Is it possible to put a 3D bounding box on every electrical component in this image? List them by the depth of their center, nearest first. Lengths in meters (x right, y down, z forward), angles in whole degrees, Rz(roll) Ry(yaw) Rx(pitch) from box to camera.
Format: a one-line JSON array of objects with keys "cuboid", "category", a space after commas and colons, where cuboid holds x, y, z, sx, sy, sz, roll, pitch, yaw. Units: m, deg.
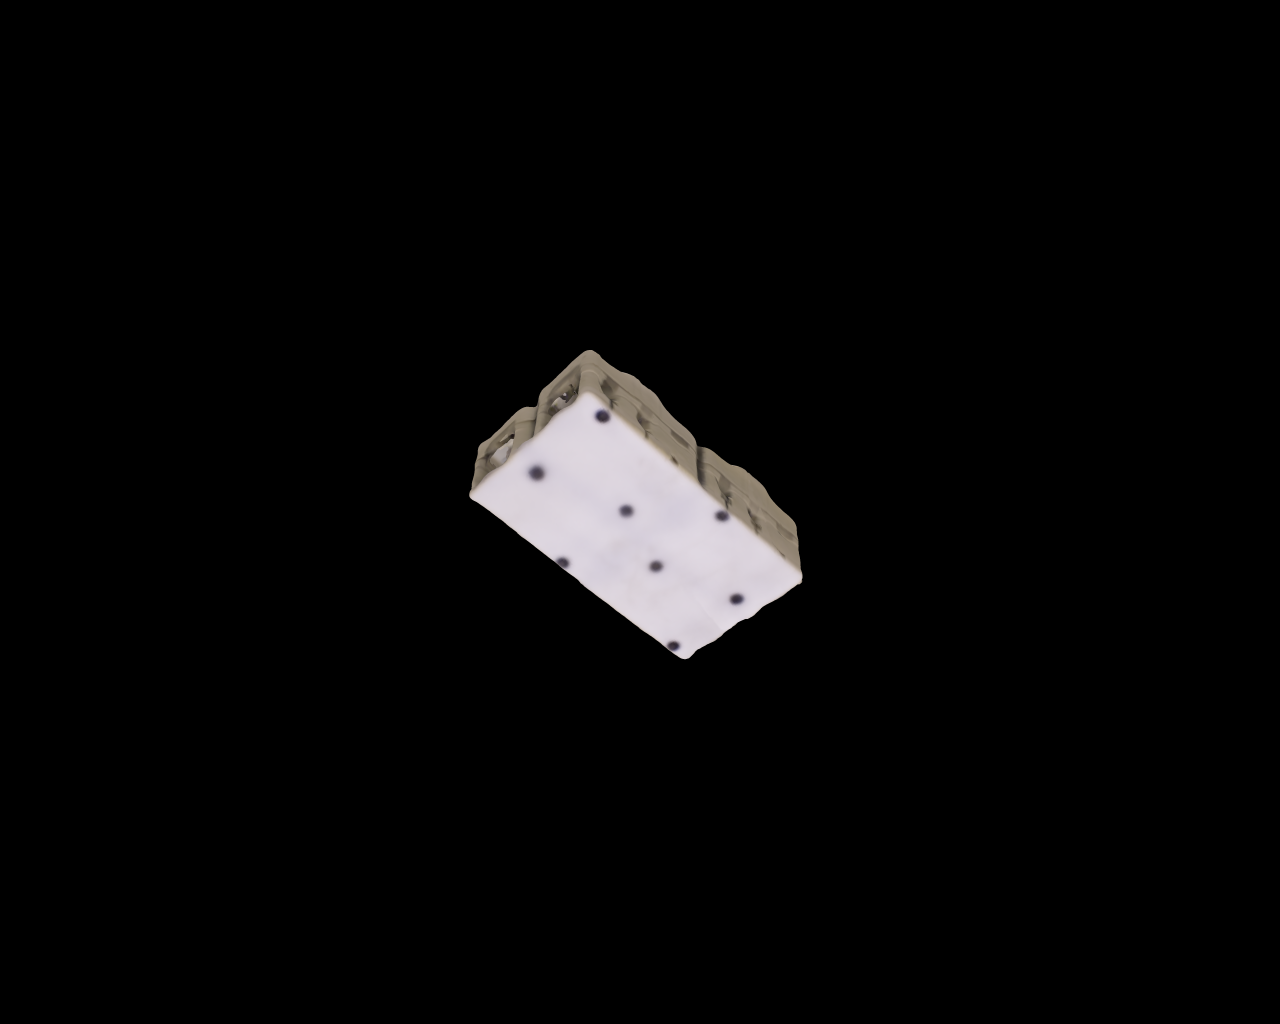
[{"cuboid": [0.001, -0.003, 0.650, 0.105, 0.060, 0.186, -39, -62, 25], "category": "electrical component"}]
